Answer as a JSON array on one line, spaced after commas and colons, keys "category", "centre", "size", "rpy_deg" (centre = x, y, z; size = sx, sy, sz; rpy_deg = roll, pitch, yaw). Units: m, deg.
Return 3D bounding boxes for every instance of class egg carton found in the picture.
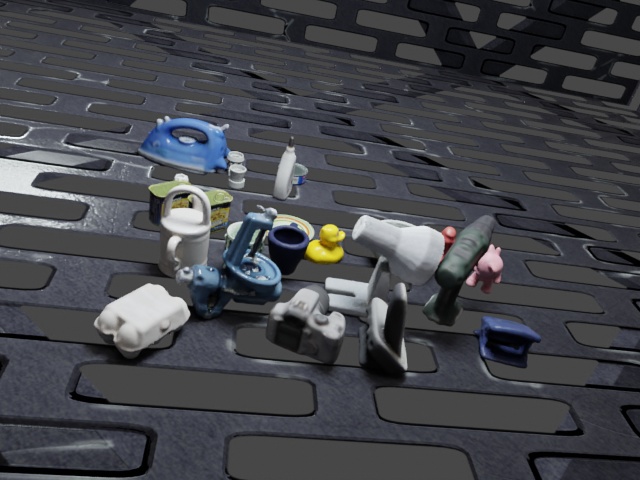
[{"category": "egg carton", "centre": [-0.308, 0.140, 1.004], "size": [0.107, 0.069, 0.151], "rpy_deg": [27, 34, 21]}]

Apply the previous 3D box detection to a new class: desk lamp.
[{"category": "desk lamp", "centre": [0.128, 0.055, 1.170], "size": [0.203, 0.213, 0.118], "rpy_deg": [10, 32, -6]}]

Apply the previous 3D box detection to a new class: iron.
[{"category": "iron", "centre": [-0.370, -0.275, 1.572], "size": [0.258, 0.141, 0.118], "rpy_deg": [11, 31, -4]}]

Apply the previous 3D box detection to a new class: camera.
[{"category": "camera", "centre": [-0.012, 0.142, 1.085], "size": [0.143, 0.101, 0.137], "rpy_deg": [20, 32, 10]}]

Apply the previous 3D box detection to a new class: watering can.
[{"category": "watering can", "centre": [-0.274, -0.029, 1.168], "size": [0.101, 0.194, 0.172], "rpy_deg": [2, 33, -17]}]

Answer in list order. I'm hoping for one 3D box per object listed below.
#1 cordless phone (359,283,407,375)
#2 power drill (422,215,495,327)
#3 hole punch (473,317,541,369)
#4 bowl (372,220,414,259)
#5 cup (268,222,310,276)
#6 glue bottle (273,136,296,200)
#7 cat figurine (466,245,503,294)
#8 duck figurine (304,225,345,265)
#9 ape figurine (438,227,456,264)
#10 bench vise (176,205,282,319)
[{"category": "cordless phone", "centre": [0.134, 0.141, 1.062], "size": [0.094, 0.185, 0.147], "rpy_deg": [9, 32, -7]}, {"category": "power drill", "centre": [0.293, 0.069, 1.215], "size": [0.075, 0.208, 0.230], "rpy_deg": [26, 34, 20]}, {"category": "hole punch", "centre": [0.380, 0.192, 1.166], "size": [0.108, 0.091, 0.101], "rpy_deg": [14, 31, 0]}, {"category": "bowl", "centre": [0.189, 0.024, 1.375], "size": [0.167, 0.075, 0.167], "rpy_deg": [10, 32, -6]}, {"category": "cup", "centre": [-0.073, 0.021, 1.260], "size": [0.091, 0.095, 0.118], "rpy_deg": [14, 31, 0]}, {"category": "glue bottle", "centre": [-0.087, -0.196, 1.525], "size": [0.037, 0.173, 0.078], "rpy_deg": [17, 32, 6]}, {"category": "cat figurine", "centre": [0.402, 0.061, 1.357], "size": [0.067, 0.118, 0.128], "rpy_deg": [27, 34, 21]}, {"category": "duck figurine", "centre": [0.012, 0.005, 1.327], "size": [0.105, 0.086, 0.077], "rpy_deg": [-5, 36, -27]}, {"category": "ape figurine", "centre": [0.311, 0.009, 1.429], "size": [0.078, 0.092, 0.076], "rpy_deg": [15, 31, 2]}, {"category": "bench vise", "centre": [-0.153, 0.046, 1.070], "size": [0.208, 0.220, 0.121], "rpy_deg": [-19, 44, -41]}]
